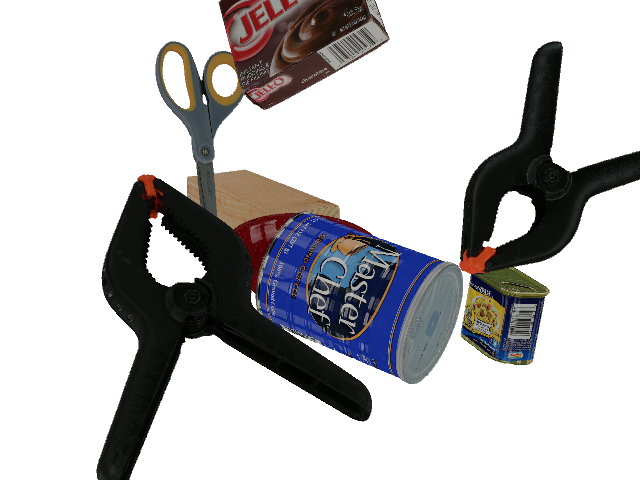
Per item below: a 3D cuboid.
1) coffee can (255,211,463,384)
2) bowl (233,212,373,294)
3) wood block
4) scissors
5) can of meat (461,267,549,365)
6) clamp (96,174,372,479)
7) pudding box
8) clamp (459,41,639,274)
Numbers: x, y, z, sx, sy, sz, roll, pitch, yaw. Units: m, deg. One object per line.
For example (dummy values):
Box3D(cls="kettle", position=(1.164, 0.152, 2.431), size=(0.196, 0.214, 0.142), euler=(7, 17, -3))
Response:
Box3D(cls="coffee can", position=(0.032, 0.045, 0.881), size=(0.140, 0.103, 0.102), euler=(20, 9, 26))
Box3D(cls="bowl", position=(-0.019, 0.029, 1.106), size=(0.162, 0.055, 0.162), euler=(3, 27, -2))
Box3D(cls="wood block", position=(-0.075, -0.018, 1.296), size=(0.090, 0.090, 0.206), euler=(-9, 20, -34))
Box3D(cls="scissors", position=(-0.094, -0.093, 0.996), size=(0.096, 0.202, 0.016), euler=(-19, -2, -26))
Box3D(cls="can of meat", position=(0.198, 0.079, 1.161), size=(0.057, 0.084, 0.102), euler=(2, 16, -22))
Box3D(cls="clamp", position=(-0.068, 0.046, 0.658), size=(0.164, 0.210, 0.036), euler=(-8, -33, -15))
Box3D(cls="pudding box", position=(-0.014, -0.162, 0.787), size=(0.114, 0.090, 0.039), euler=(-25, -29, 17))
Box3D(cls="clamp", position=(0.163, -0.039, 0.725), size=(0.120, 0.171, 0.039), euler=(31, -9, 6))
